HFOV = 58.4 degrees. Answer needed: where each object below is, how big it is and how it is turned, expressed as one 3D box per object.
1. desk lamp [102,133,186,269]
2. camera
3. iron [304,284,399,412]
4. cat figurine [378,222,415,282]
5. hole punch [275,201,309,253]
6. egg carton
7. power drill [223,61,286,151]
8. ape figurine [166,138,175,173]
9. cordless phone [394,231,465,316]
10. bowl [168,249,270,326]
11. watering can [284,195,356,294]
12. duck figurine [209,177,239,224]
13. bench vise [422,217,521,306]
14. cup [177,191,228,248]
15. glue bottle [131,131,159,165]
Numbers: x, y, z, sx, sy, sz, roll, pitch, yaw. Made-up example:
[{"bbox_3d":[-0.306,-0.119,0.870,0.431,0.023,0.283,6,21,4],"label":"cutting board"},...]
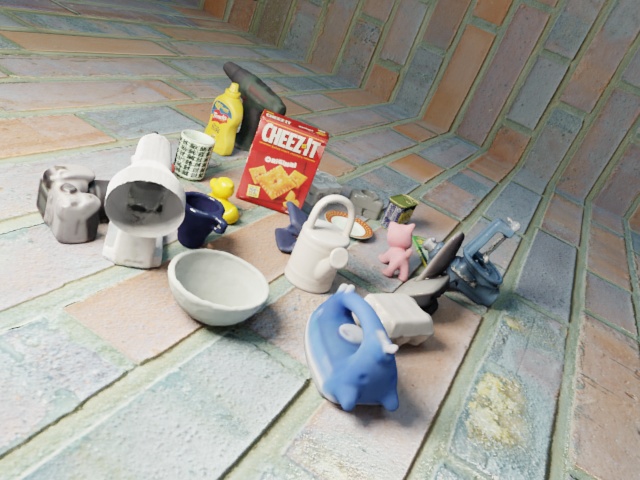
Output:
[{"bbox_3d":[-0.296,-0.058,0.956,0.118,0.213,0.203,13,27,-21],"label":"desk lamp"},{"bbox_3d":[-0.415,-0.074,1.020,0.137,0.101,0.142,-3,36,-43],"label":"camera"},{"bbox_3d":[0.050,0.150,0.925,0.119,0.141,0.257,9,29,-27],"label":"iron"},{"bbox_3d":[0.188,0.015,1.334,0.067,0.118,0.127,16,26,-15],"label":"cat figurine"},{"bbox_3d":[-0.039,-0.024,1.251,0.101,0.091,0.108,14,27,-19],"label":"hole punch"},{"bbox_3d":[0.139,0.152,1.082,0.151,0.069,0.107,2,32,-37],"label":"egg carton"},{"bbox_3d":[-0.213,-0.377,1.657,0.229,0.208,0.076,31,26,15],"label":"power drill"},{"bbox_3d":[-0.363,-0.189,1.300,0.076,0.092,0.077,4,31,-34],"label":"ape figurine"},{"bbox_3d":[0.233,0.066,1.194,0.094,0.185,0.148,30,26,15],"label":"cordless phone"},{"bbox_3d":[-0.171,0.089,0.937,0.167,0.075,0.167,19,25,-9],"label":"bowl"},{"bbox_3d":[0.012,0.004,1.117,0.101,0.194,0.172,-2,35,-42],"label":"watering can"},{"bbox_3d":[-0.211,-0.092,1.246,0.078,0.086,0.104,-8,39,-48],"label":"duck figurine"},{"bbox_3d":[0.350,0.034,1.314,0.208,0.220,0.121,16,26,-15],"label":"bench vise"},{"bbox_3d":[-0.227,-0.026,1.092,0.117,0.095,0.092,35,28,24],"label":"cup"},{"bbox_3d":[-0.341,-0.133,1.113,0.078,0.173,0.037,5,30,-33],"label":"glue bottle"}]
